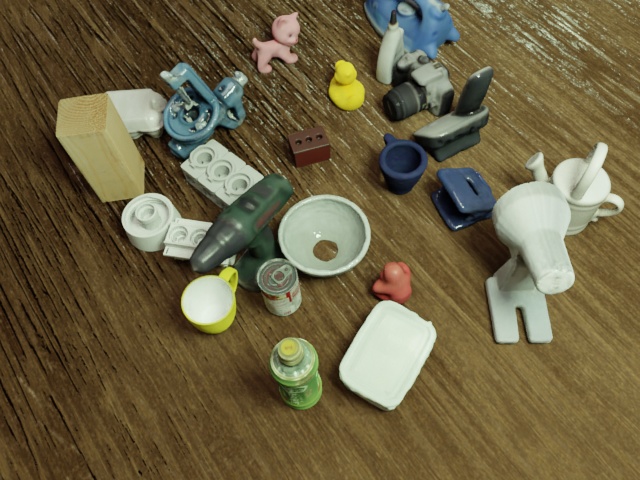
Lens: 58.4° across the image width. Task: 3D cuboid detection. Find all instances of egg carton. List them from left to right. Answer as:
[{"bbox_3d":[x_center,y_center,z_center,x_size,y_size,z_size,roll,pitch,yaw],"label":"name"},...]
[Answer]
[{"bbox_3d":[-0.402,-0.267,1.222,0.150,0.069,0.107,-5,61,0],"label":"egg carton"}]

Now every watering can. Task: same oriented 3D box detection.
[{"bbox_3d":[0.452,-0.098,1.021,0.172,0.194,0.101,7,62,7],"label":"watering can"}]

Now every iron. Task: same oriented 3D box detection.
[{"bbox_3d":[0.194,-0.527,1.297,0.119,0.141,0.257,-41,67,-18],"label":"iron"}]

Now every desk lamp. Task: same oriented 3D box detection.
[{"bbox_3d":[0.347,0.041,0.938,0.118,0.214,0.203,-2,61,2],"label":"desk lamp"}]

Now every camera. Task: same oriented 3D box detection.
[{"bbox_3d":[0.194,-0.324,1.209,0.137,0.101,0.143,-29,64,-13],"label":"camera"}]

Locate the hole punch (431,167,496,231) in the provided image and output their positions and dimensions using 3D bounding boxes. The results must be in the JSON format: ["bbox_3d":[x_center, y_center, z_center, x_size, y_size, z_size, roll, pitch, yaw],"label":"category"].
[{"bbox_3d":[0.275,-0.090,1.083,0.101,0.091,0.108,-21,62,-9],"label":"hole punch"}]

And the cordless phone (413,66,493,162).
[{"bbox_3d":[0.265,-0.255,1.120,0.148,0.185,0.094,-31,64,-14],"label":"cordless phone"}]

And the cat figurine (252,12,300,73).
[{"bbox_3d":[-0.095,-0.453,1.283,0.128,0.118,0.067,-27,63,-11],"label":"cat figurine"}]

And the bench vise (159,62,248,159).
[{"bbox_3d":[-0.242,-0.290,1.142,0.121,0.220,0.207,22,65,14],"label":"bench vise"}]

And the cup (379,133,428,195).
[{"bbox_3d":[0.152,-0.142,1.115,0.092,0.095,0.117,-23,63,-10],"label":"cup"}]

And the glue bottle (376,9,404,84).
[{"bbox_3d":[0.153,-0.418,1.221,0.037,0.173,0.078,28,66,17],"label":"glue bottle"}]

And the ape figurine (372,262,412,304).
[{"bbox_3d":[0.128,0.069,1.002,0.078,0.092,0.076,-21,62,-8],"label":"ape figurine"}]

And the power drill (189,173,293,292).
[{"bbox_3d":[-0.123,0.004,0.982,0.075,0.208,0.230,27,66,17],"label":"power drill"}]

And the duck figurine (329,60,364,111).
[{"bbox_3d":[0.057,-0.339,1.232,0.077,0.086,0.104,-16,62,-6],"label":"duck figurine"}]

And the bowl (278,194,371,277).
[{"bbox_3d":[0.010,0.004,1.053,0.167,0.075,0.167,-1,61,2],"label":"bowl"}]
